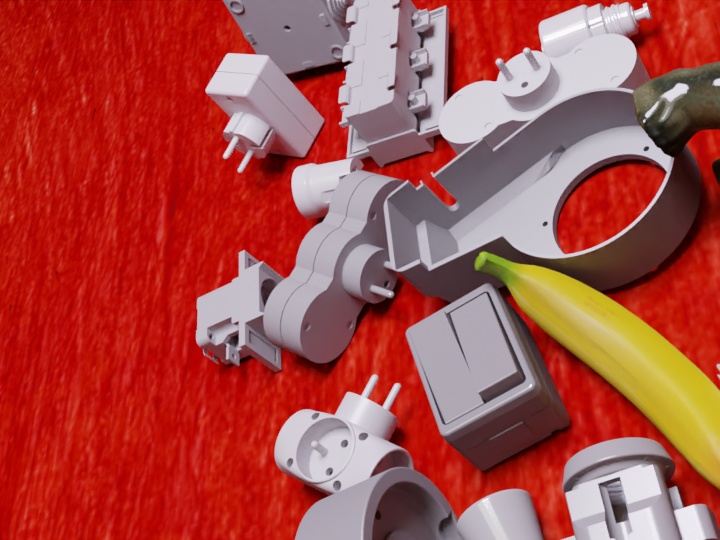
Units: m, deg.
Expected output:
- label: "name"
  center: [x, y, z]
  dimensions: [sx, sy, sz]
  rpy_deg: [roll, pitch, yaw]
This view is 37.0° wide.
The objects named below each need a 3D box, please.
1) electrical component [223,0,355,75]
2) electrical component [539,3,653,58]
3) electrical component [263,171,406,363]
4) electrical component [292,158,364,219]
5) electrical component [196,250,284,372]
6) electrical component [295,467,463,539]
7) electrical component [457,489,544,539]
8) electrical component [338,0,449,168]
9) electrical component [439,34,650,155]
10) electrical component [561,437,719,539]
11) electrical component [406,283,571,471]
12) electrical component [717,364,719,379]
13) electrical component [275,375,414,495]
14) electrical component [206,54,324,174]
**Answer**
- label: "electrical component"
  center: [-0.051, -0.208, 0.869]
  dimensions: [0.100, 0.099, 0.048]
  rpy_deg: [-7, 44, 32]
- label: "electrical component"
  center: [0.158, -0.160, 0.727]
  dimensions: [0.078, 0.040, 0.040]
  rpy_deg: [-18, 51, 25]
- label: "electrical component"
  center: [0.000, 0.000, 0.718]
  dimensions: [0.074, 0.052, 0.138]
  rpy_deg: [18, 71, 42]
- label: "electrical component"
  center: [-0.021, -0.061, 0.785]
  dimensions: [0.046, 0.040, 0.040]
  rpy_deg: [-11, 54, 23]
- label: "electrical component"
  center: [-0.081, 0.033, 0.760]
  dimensions: [0.064, 0.042, 0.081]
  rpy_deg: [-23, 49, 23]
- label: "electrical component"
  center: [0.009, 0.163, 0.562]
  dimensions: [0.060, 0.108, 0.108]
  rpy_deg: [-23, 49, 29]
- label: "electrical component"
  center: [0.083, 0.153, 0.561]
  dimensions: [0.044, 0.044, 0.065]
  rpy_deg: [-34, 51, 11]
- label: "electrical component"
  center: [0.023, -0.147, 0.797]
  dimensions: [0.079, 0.063, 0.121]
  rpy_deg: [-15, 53, 27]
- label: "electrical component"
  center: [0.114, -0.118, 0.705]
  dimensions: [0.138, 0.074, 0.052]
  rpy_deg: [-18, 51, 25]
- label: "electrical component"
  center: [0.134, 0.120, 0.536]
  dimensions: [0.078, 0.058, 0.057]
  rpy_deg: [-24, 52, 21]
- label: "electrical component"
  center: [0.069, 0.055, 0.624]
  dimensions: [0.062, 0.061, 0.096]
  rpy_deg: [-31, 47, 14]
- label: "electrical component"
  center: [0.206, 0.060, 0.540]
  dimensions: [0.040, 0.040, 0.046]
  rpy_deg: [-35, 40, 10]
- label: "electrical component"
  center: [-0.002, 0.101, 0.654]
  dimensions: [0.077, 0.044, 0.079]
  rpy_deg: [16, 71, 41]
- label: "electrical component"
  center: [-0.081, -0.111, 0.831]
  dimensions: [0.047, 0.083, 0.075]
  rpy_deg: [13, 68, 40]
